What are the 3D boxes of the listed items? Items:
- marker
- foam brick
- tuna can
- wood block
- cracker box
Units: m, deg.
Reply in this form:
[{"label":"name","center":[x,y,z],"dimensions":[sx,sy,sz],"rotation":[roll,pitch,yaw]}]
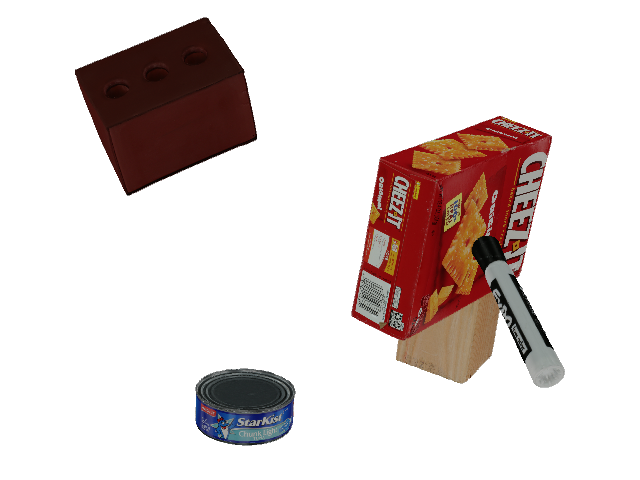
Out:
[{"label":"marker","center":[0.117,0.039,0.648],"dimensions":[0.020,0.020,0.121],"rotation":[0,40,-15]},{"label":"foam brick","center":[-0.081,-0.071,0.562],"dimensions":[0.078,0.053,0.051],"rotation":[-25,-36,-11]},{"label":"tuna can","center":[-0.065,0.143,0.918],"dimensions":[0.086,0.034,0.086],"rotation":[3,16,-1]},{"label":"wood block","center":[0.155,0.043,1.211],"dimensions":[0.090,0.206,0.090],"rotation":[18,26,26]},{"label":"cracker box","center":[0.130,-0.016,1.019],"dimensions":[0.072,0.164,0.213],"rotation":[26,31,32]}]
